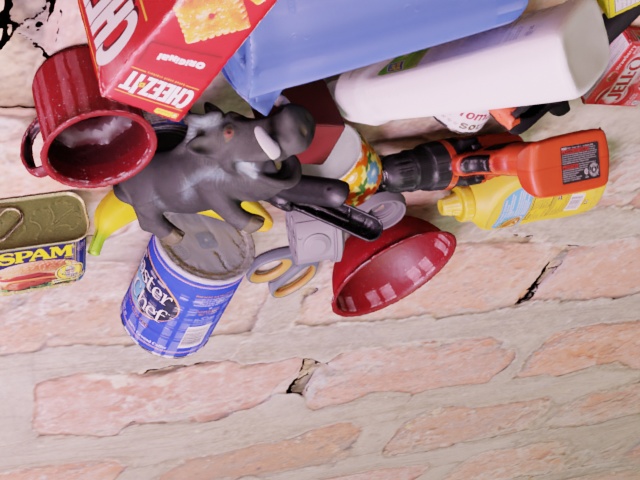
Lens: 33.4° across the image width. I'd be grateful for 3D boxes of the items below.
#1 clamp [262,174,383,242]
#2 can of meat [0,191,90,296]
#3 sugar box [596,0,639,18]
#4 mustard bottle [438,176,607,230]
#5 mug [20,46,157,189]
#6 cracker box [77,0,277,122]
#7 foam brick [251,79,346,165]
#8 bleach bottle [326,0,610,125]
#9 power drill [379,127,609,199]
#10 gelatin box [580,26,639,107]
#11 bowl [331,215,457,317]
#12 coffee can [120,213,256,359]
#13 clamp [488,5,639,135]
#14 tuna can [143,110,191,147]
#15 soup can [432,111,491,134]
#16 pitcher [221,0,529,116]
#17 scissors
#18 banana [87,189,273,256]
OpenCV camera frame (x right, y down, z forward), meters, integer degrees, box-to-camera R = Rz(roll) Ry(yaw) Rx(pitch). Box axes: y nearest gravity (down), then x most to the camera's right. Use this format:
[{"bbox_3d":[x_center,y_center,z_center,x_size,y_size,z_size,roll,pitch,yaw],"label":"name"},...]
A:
[{"bbox_3d":[-0.028,-0.048,0.976,0.171,0.039,0.120,19,164,15],"label":"clamp"},{"bbox_3d":[-0.270,0.005,1.004,0.102,0.057,0.084,-9,149,-19],"label":"can of meat"},{"bbox_3d":[0.302,-0.264,0.893,0.176,0.093,0.048,-23,149,4],"label":"sugar box"},{"bbox_3d":[0.222,-0.053,1.199,0.191,0.058,0.096,-11,151,-16],"label":"mustard bottle"},{"bbox_3d":[-0.196,-0.096,0.869,0.117,0.081,0.093,-32,147,17],"label":"mug"},{"bbox_3d":[-0.078,-0.210,0.688,0.072,0.164,0.214,15,133,-41],"label":"cracker box"},{"bbox_3d":[-0.021,-0.112,0.951,0.052,0.078,0.051,0,141,-31],"label":"foam brick"},{"bbox_3d":[0.111,-0.144,0.918,0.251,0.102,0.068,-5,117,38],"label":"bleach bottle"},{"bbox_3d":[0.170,-0.075,1.041,0.184,0.057,0.188,-14,-167,-30],"label":"power drill"},{"bbox_3d":[0.315,-0.176,1.093,0.073,0.030,0.089,-1,143,-29],"label":"gelatin box"},{"bbox_3d":[0.073,0.020,1.210,0.162,0.055,0.162,-24,155,-12],"label":"bowl"},{"bbox_3d":[-0.137,0.041,1.090,0.102,0.103,0.140,-1,143,-29],"label":"coffee can"},{"bbox_3d":[0.227,-0.158,0.998,0.209,0.036,0.165,-30,158,-48],"label":"clamp"},{"bbox_3d":[-0.148,-0.085,0.959,0.086,0.034,0.086,-15,147,-10],"label":"tuna can"},{"bbox_3d":[0.148,-0.156,0.991,0.068,0.068,0.102,0,143,-31],"label":"soup can"},{"bbox_3d":[0.033,-0.205,0.811,0.242,0.145,0.149,-16,160,-15],"label":"pitcher"},{"bbox_3d":[-0.008,0.001,1.187,0.096,0.016,0.202,9,137,-39],"label":"scissors"},{"bbox_3d":[-0.135,-0.031,1.022,0.197,0.069,0.037,-9,-170,-31],"label":"banana"}]
